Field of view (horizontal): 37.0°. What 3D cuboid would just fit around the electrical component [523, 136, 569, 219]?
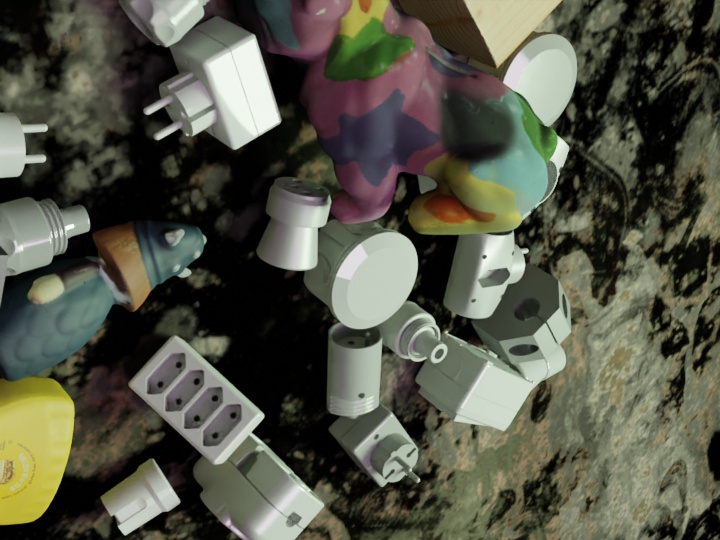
[{"bbox_3d":[0.123,-0.087,0.876,0.079,0.044,0.077,34,92,-46],"label":"electrical component"}]

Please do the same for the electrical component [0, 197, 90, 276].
[{"bbox_3d":[-0.195,-0.023,0.647,0.062,0.043,0.043,-20,126,-33],"label":"electrical component"}]

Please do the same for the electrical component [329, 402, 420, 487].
[{"bbox_3d":[0.023,0.154,0.915,0.047,0.077,0.065,-43,135,-11],"label":"electrical component"}]

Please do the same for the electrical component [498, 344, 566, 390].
[{"bbox_3d":[0.164,0.091,1.022,0.065,0.044,0.044,-23,128,-35],"label":"electrical component"}]

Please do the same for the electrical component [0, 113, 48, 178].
[{"bbox_3d":[-0.214,-0.069,0.602,0.079,0.043,0.077,-9,120,-37],"label":"electrical component"}]

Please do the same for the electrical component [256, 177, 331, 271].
[{"bbox_3d":[-0.047,-0.033,0.765,0.045,0.045,0.055,-3,117,-39],"label":"electrical component"}]

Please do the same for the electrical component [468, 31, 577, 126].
[{"bbox_3d":[0.125,-0.149,0.836,0.080,0.051,0.080,-21,127,-30],"label":"electrical component"}]

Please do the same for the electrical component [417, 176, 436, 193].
[{"bbox_3d":[0.077,-0.101,0.819,0.047,0.066,0.076,-13,94,-35],"label":"electrical component"}]

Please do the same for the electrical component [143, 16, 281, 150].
[{"bbox_3d":[-0.099,-0.108,0.672,0.077,0.047,0.065,-34,133,-20],"label":"electrical component"}]

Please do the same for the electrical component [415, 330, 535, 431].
[{"bbox_3d":[0.105,0.105,0.965,0.096,0.062,0.061,26,97,-46],"label":"electrical component"}]

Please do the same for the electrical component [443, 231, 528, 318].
[{"bbox_3d":[0.114,-0.004,0.919,0.079,0.043,0.077,-8,120,-37],"label":"electrical component"}]

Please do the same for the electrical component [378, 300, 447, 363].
[{"bbox_3d":[0.046,0.054,0.883,0.043,0.062,0.043,-21,127,-30],"label":"electrical component"}]

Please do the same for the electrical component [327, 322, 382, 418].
[{"bbox_3d":[-0.005,0.085,0.873,0.043,0.043,0.081,-18,126,-32],"label":"electrical component"}]

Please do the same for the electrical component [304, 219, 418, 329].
[{"bbox_3d":[0.000,0.000,0.820,0.080,0.051,0.080,-21,127,-30],"label":"electrical component"}]

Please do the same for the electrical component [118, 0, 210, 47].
[{"bbox_3d":[-0.108,-0.165,0.634,0.062,0.043,0.043,-46,136,-10],"label":"electrical component"}]

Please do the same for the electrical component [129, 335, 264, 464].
[{"bbox_3d":[-0.114,0.094,0.772,0.047,0.083,0.075,-48,174,-7],"label":"electrical component"}]

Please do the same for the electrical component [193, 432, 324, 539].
[{"bbox_3d":[-0.082,0.168,0.821,0.059,0.095,0.053,-48,136,-7],"label":"electrical component"}]

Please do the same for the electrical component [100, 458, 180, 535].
[{"bbox_3d":[-0.162,0.168,0.794,0.046,0.040,0.040,-33,132,-14],"label":"electrical component"}]
